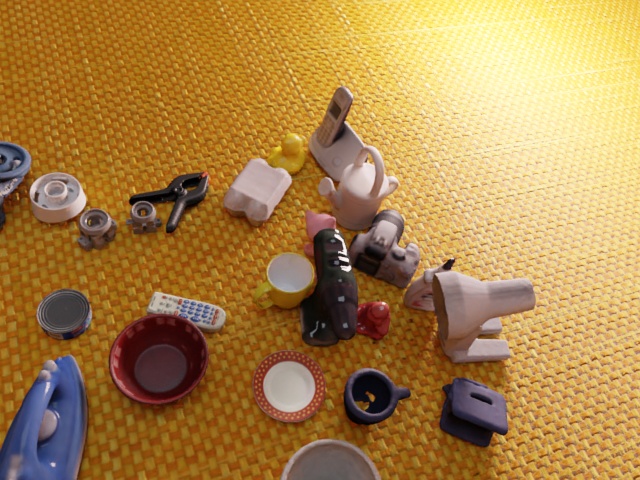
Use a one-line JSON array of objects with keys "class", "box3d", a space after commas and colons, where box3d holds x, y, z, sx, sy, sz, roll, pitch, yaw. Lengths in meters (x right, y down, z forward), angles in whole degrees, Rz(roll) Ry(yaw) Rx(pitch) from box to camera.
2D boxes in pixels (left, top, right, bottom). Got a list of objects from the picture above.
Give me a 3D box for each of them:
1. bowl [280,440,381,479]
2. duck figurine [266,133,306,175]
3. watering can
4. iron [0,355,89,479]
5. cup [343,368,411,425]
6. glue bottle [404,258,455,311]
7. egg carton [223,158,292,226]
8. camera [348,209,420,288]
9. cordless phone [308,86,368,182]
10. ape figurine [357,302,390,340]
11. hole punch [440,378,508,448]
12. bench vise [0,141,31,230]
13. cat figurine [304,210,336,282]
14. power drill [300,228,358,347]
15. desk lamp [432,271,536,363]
[{"class": "bowl", "box3d": [0.013, 0.406, 0.897, 0.167, 0.075, 0.167, 6, 56, -9]}, {"class": "duck figurine", "box3d": [-0.072, -0.196, 1.271, 0.077, 0.086, 0.105, 43, 59, 17]}, {"class": "watering can", "box3d": [0.084, -0.109, 1.183, 0.173, 0.194, 0.100, -32, 68, -28]}, {"class": "iron", "box3d": [-0.415, 0.269, 0.850, 0.119, 0.141, 0.258, 6, 56, -9]}, {"class": "cup", "box3d": [0.090, 0.278, 0.987, 0.118, 0.095, 0.091, -2, 57, -14]}, {"class": "glue bottle", "box3d": [0.221, 0.082, 1.100, 0.078, 0.173, 0.037, 6, 56, -8]}, {"class": "egg carton", "box3d": [-0.131, -0.103, 1.206, 0.107, 0.069, 0.150, 25, 55, 5]}, {"class": "camera", "box3d": [0.144, 0.004, 1.178, 0.143, 0.101, 0.137, 25, 55, 4]}, {"class": "cordless phone", "box3d": [0.051, -0.232, 1.263, 0.094, 0.185, 0.147, -27, 66, -27]}, {"class": "ape figurine", "box3d": [0.104, 0.145, 1.081, 0.076, 0.092, 0.077, -23, 64, -25]}, {"class": "hole punch", "box3d": [0.276, 0.298, 1.019, 0.108, 0.091, 0.101, 21, 55, 2]}, {"class": "bench vise", "box3d": [-0.594, -0.127, 1.025, 0.121, 0.220, 0.207, 0, 57, -13]}, {"class": "cat figurine", "box3d": [0.010, 0.004, 1.137, 0.067, 0.118, 0.127, -12, 60, -20]}, {"class": "power drill", "box3d": [0.017, 0.106, 1.016, 0.076, 0.208, 0.229, 1, 57, -12]}, {"class": "desk lamp", "box3d": [0.286, 0.138, 1.053, 0.203, 0.213, 0.118, 0, 57, -13]}]
